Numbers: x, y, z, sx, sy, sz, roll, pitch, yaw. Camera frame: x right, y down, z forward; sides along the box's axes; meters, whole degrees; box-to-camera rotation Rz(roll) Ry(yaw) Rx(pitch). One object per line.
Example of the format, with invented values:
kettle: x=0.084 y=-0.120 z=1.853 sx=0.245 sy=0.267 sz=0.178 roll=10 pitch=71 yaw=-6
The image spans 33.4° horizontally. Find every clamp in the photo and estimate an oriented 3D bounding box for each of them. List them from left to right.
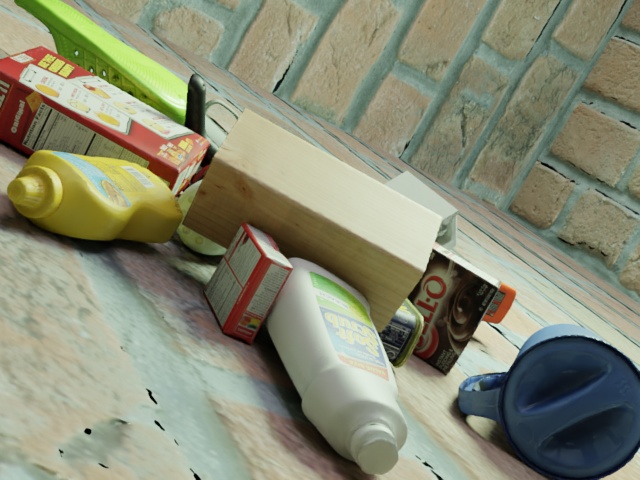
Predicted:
clamp: x=-0.145 y=-0.111 z=1.205 sx=0.171 sy=0.120 sz=0.039 roll=54 pitch=43 yaw=-26

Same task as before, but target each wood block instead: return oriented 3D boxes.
wood block: x=-0.006 y=-0.017 z=0.964 sx=0.206 sy=0.090 sz=0.090 roll=28 pitch=41 yaw=-3

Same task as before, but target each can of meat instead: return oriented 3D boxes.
can of meat: x=0.042 y=0.073 z=1.043 sx=0.083 sy=0.057 sz=0.102 roll=24 pitch=10 yaw=-17

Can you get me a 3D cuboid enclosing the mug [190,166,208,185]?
mug: x=-0.087 y=-0.042 z=1.170 sx=0.117 sy=0.081 sz=0.093 roll=27 pitch=10 yaw=-15

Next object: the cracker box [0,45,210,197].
cracker box: x=-0.233 y=-0.111 z=1.100 sx=0.213 sy=0.072 sz=0.164 roll=29 pitch=16 yaw=-3

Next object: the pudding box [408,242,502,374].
pudding box: x=0.126 y=0.071 z=1.126 sx=0.090 sy=0.113 sz=0.039 roll=32 pitch=15 yaw=12

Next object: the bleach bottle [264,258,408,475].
bleach bottle: x=0.018 y=0.101 z=0.818 sx=0.102 sy=0.068 sz=0.251 roll=34 pitch=11 yaw=-23

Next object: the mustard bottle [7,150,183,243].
mustard bottle: x=-0.197 y=-0.037 z=0.895 sx=0.096 sy=0.058 sz=0.191 roll=40 pitch=12 yaw=16

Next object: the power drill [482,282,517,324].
power drill: x=0.163 y=0.043 z=1.409 sx=0.188 sy=0.057 sz=0.184 roll=31 pitch=8 yaw=34

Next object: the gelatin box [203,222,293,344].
gelatin box: x=-0.060 y=0.034 z=0.888 sx=0.030 sy=0.073 sz=0.089 roll=25 pitch=10 yaw=-24

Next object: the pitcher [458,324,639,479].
pitcher: x=0.237 y=0.147 z=1.065 sx=0.149 sy=0.145 sz=0.242 roll=44 pitch=8 yaw=7
